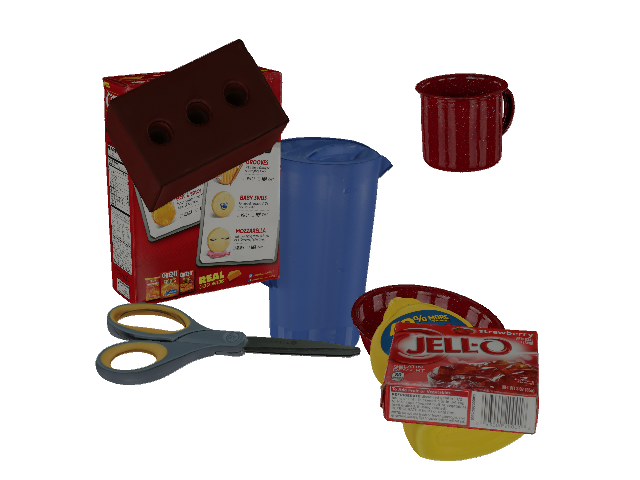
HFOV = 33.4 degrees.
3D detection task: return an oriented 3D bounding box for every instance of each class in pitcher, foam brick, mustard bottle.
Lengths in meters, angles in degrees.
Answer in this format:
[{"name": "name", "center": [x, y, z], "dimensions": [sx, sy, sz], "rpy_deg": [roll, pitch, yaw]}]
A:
[{"name": "pitcher", "center": [-0.012, 0.007, 1.236], "dimensions": [0.149, 0.243, 0.144], "rpy_deg": [11, 19, 24]}, {"name": "foam brick", "center": [-0.066, -0.059, 0.556], "dimensions": [0.078, 0.053, 0.051], "rpy_deg": [-30, -3, -16]}, {"name": "mustard bottle", "center": [0.094, 0.103, 0.897], "dimensions": [0.096, 0.058, 0.192], "rpy_deg": [-13, 30, -10]}]

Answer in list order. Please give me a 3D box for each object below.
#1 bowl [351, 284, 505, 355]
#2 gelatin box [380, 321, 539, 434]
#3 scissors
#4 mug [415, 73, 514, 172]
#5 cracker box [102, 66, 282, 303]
[{"name": "bowl", "center": [0.108, 0.106, 1.109], "dimensions": [0.162, 0.055, 0.162], "rpy_deg": [6, 25, -3]}, {"name": "gelatin box", "center": [0.084, 0.079, 0.632], "dimensions": [0.089, 0.030, 0.073], "rpy_deg": [4, 25, 9]}, {"name": "scissors", "center": [-0.080, 0.087, 0.799], "dimensions": [0.202, 0.016, 0.096], "rpy_deg": [12, 37, 21]}, {"name": "mug", "center": [0.154, -0.123, 1.100], "dimensions": [0.117, 0.081, 0.093], "rpy_deg": [-20, 28, -33]}, {"name": "cracker box", "center": [-0.123, -0.057, 1.041], "dimensions": [0.163, 0.214, 0.072], "rpy_deg": [-11, 21, -32]}]
